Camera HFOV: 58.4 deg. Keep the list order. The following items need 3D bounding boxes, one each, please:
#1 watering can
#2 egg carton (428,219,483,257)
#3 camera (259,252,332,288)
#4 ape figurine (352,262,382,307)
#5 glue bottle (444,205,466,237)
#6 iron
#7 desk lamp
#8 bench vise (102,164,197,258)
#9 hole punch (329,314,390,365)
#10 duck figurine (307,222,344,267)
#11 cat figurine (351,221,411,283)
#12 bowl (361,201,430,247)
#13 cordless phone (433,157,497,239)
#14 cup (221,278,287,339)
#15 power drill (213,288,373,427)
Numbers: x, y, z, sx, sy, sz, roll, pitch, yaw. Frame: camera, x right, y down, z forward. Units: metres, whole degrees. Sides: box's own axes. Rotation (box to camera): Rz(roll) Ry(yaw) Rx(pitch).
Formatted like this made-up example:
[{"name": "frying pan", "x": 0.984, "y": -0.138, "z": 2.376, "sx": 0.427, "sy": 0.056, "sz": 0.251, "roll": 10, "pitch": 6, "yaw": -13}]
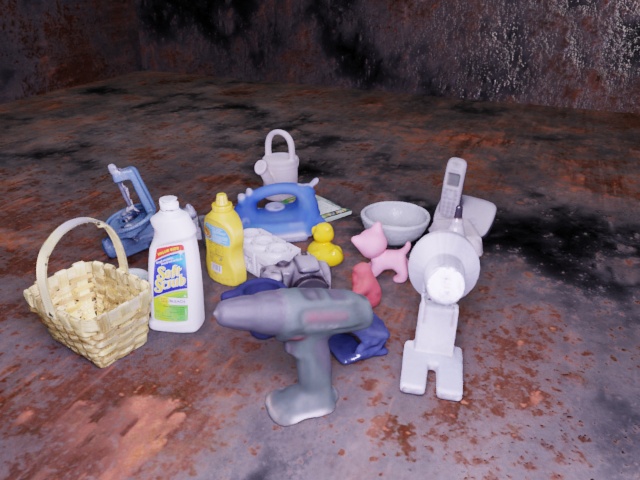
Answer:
[{"name": "watering can", "x": -0.114, "y": -0.212, "z": 1.608, "sx": 0.100, "sy": 0.194, "sz": 0.173, "roll": 5, "pitch": 26, "yaw": 10}, {"name": "egg carton", "x": 0.311, "y": 0.003, "z": 1.318, "sx": 0.107, "sy": 0.069, "sz": 0.150, "roll": -1, "pitch": 26, "yaw": -3}, {"name": "camera", "x": -0.036, "y": 0.091, "z": 1.090, "sx": 0.143, "sy": 0.101, "sz": 0.136, "roll": -6, "pitch": 27, "yaw": -14}, {"name": "ape figurine", "x": 0.083, "y": 0.085, "z": 1.116, "sx": 0.076, "sy": 0.092, "sz": 0.078, "roll": 12, "pitch": 28, "yaw": 23}, {"name": "glue bottle", "x": 0.278, "y": 0.008, "z": 1.187, "sx": 0.078, "sy": 0.173, "sz": 0.037, "roll": 1, "pitch": 26, "yaw": 2}, {"name": "iron", "x": -0.116, "y": -0.076, "z": 1.389, "sx": 0.258, "sy": 0.141, "sz": 0.118, "roll": -6, "pitch": 26, "yaw": -13}, {"name": "desk lamp", "x": 0.196, "y": 0.110, "z": 0.927, "sx": 0.117, "sy": 0.214, "sz": 0.203, "roll": 5, "pitch": 26, "yaw": 9}, {"name": "bench vise", "x": -0.393, "y": -0.075, "z": 1.289, "sx": 0.208, "sy": 0.220, "sz": 0.121, "roll": -19, "pitch": 32, "yaw": -35}, {"name": "hole punch", "x": 0.062, "y": 0.146, "z": 0.990, "sx": 0.101, "sy": 0.091, "sz": 0.108, "roll": -11, "pitch": 28, "yaw": -22}, {"name": "duck figurine", "x": 0.012, "y": 0.005, "z": 1.288, "sx": 0.078, "sy": 0.086, "sz": 0.104, "roll": -14, "pitch": 29, "yaw": -27}, {"name": "cat figurine", "x": 0.133, "y": 0.021, "z": 1.221, "sx": 0.127, "sy": 0.118, "sz": 0.067, "roll": 8, "pitch": 27, "yaw": 14}, {"name": "bowl", "x": 0.179, "y": -0.031, "z": 1.378, "sx": 0.167, "sy": 0.075, "sz": 0.167, "roll": 1, "pitch": 26, "yaw": 0}, {"name": "cordless phone", "x": 0.360, "y": -0.103, "z": 1.405, "sx": 0.147, "sy": 0.185, "sz": 0.094, "roll": 16, "pitch": 30, "yaw": 29}, {"name": "cup", "x": -0.115, "y": 0.128, "z": 1.019, "sx": 0.118, "sy": 0.095, "sz": 0.091, "roll": -2, "pitch": 26, "yaw": -6}, {"name": "power drill", "x": -0.034, "y": 0.159, "z": 0.825, "sx": 0.230, "sy": 0.208, "sz": 0.075, "roll": -11, "pitch": 28, "yaw": -22}]
